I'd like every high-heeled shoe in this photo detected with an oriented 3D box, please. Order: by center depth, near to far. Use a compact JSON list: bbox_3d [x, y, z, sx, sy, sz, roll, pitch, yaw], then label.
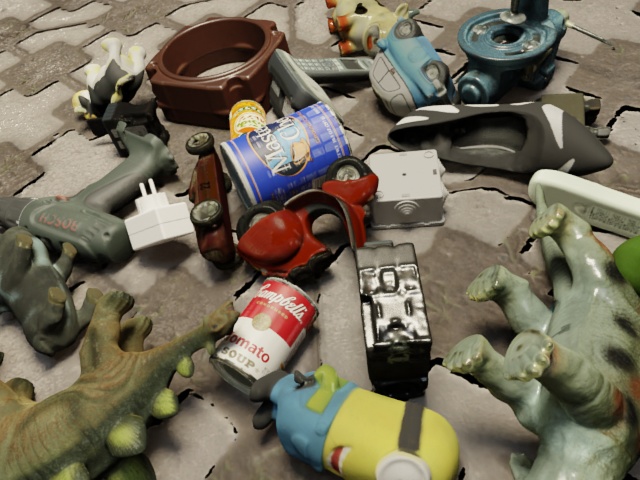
[{"bbox_3d":[0.202,-0.117,0.647,0.145,0.086,0.249,-15,27,-28],"label":"high-heeled shoe"}]

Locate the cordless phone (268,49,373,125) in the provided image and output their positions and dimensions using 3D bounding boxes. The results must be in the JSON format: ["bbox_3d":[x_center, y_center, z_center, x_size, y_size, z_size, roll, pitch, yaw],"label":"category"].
[{"bbox_3d":[0.024,-0.225,0.801,0.184,0.088,0.147,-11,46,-19],"label":"cordless phone"}]

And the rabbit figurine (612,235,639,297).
[{"bbox_3d":[0.335,0.042,0.471,0.121,0.158,0.170,-49,42,-16],"label":"rabbit figurine"}]

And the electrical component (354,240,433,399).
[{"bbox_3d":[0.066,0.068,0.509,0.058,0.114,0.134,-5,49,2],"label":"electrical component"}]

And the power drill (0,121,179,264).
[{"bbox_3d":[-0.311,-0.069,0.729,0.232,0.085,0.207,22,53,25],"label":"power drill"}]

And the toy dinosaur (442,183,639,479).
[{"bbox_3d":[0.220,0.100,0.449,0.192,0.131,0.405,45,48,-6],"label":"toy dinosaur"}]

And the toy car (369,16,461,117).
[{"bbox_3d":[0.127,-0.230,0.773,0.103,0.109,0.162,-30,59,16],"label":"toy car"}]

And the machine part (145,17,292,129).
[{"bbox_3d":[-0.161,-0.278,0.873,0.201,0.087,0.201,12,55,20],"label":"machine part"}]

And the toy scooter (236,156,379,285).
[{"bbox_3d":[-0.001,-0.002,0.603,0.184,0.075,0.135,-30,69,6],"label":"toy scooter"}]

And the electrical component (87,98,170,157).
[{"bbox_3d":[-0.297,-0.169,0.813,0.119,0.074,0.048,-4,48,3],"label":"electrical component"}]

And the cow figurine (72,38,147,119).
[{"bbox_3d":[-0.339,-0.231,0.854,0.167,0.068,0.098,-34,57,36],"label":"cow figurine"}]

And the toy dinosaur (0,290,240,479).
[{"bbox_3d":[-0.270,0.193,0.479,0.471,0.105,0.199,-30,54,0],"label":"toy dinosaur"}]

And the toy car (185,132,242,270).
[{"bbox_3d":[-0.138,-0.053,0.671,0.053,0.089,0.202,-19,48,1],"label":"toy car"}]

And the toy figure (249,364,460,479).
[{"bbox_3d":[0.029,0.161,0.461,0.180,0.082,0.089,19,58,28],"label":"toy figure"}]

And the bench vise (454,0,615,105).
[{"bbox_3d":[0.264,-0.286,0.689,0.224,0.240,0.129,-32,52,-13],"label":"bench vise"}]

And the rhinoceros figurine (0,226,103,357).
[{"bbox_3d":[-0.337,0.051,0.624,0.190,0.073,0.112,42,104,21],"label":"rhinoceros figurine"}]

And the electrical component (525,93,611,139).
[{"bbox_3d":[0.318,-0.160,0.704,0.102,0.045,0.078,-5,77,11],"label":"electrical component"}]

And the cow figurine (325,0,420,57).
[{"bbox_3d":[0.087,-0.357,0.894,0.127,0.085,0.195,-17,44,-2],"label":"cow figurine"}]
